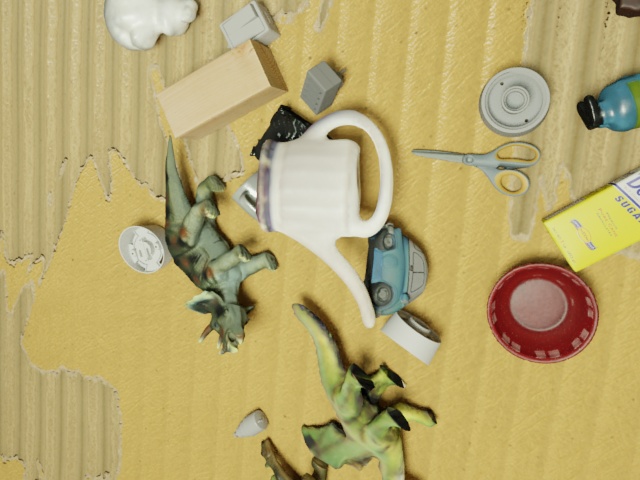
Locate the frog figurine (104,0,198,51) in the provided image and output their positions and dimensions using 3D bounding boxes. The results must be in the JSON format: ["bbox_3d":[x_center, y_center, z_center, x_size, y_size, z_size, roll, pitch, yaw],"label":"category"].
[{"bbox_3d":[-0.312,-0.415,0.949,0.160,0.121,0.138,15,82,28],"label":"frog figurine"}]

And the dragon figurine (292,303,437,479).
[{"bbox_3d":[0.046,0.324,0.930,0.413,0.123,0.239,44,116,14],"label":"dragon figurine"}]

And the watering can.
[{"bbox_3d":[0.003,-0.042,0.827,0.224,0.103,0.350,2,83,11],"label":"watering can"}]
